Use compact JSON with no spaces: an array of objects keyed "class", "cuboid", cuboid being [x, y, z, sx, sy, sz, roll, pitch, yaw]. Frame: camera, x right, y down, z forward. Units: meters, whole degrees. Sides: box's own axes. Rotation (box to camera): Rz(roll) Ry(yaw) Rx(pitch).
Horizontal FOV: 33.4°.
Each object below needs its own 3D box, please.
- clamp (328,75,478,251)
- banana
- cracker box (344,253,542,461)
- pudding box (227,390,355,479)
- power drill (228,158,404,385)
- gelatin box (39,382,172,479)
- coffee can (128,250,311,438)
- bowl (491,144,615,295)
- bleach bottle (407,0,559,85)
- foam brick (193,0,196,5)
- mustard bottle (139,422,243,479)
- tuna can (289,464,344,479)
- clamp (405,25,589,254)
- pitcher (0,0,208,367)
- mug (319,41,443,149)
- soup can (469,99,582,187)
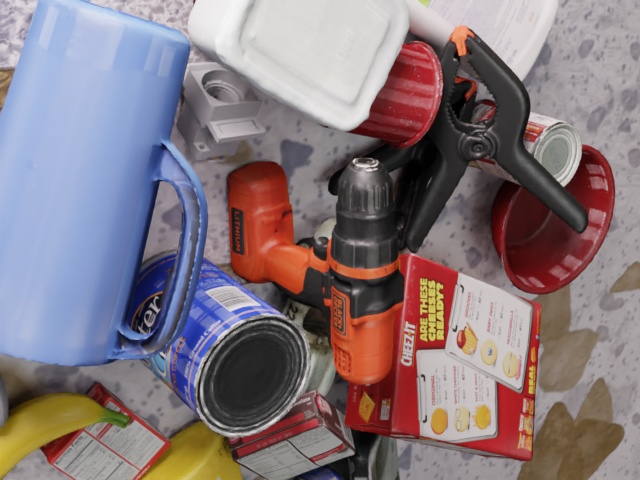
[{"class":"clamp","cuboid":[0.090,-0.072,0.984,0.171,0.039,0.120,-46,139,-8]},{"class":"banana","cuboid":[-0.247,0.180,0.835,0.197,0.037,0.069,-39,85,-8]},{"class":"cracker box","cuboid":[0.125,0.119,1.037,0.213,0.072,0.164,20,71,-41]},{"class":"pudding box","cuboid":[-0.025,0.180,0.966,0.090,0.039,0.113,-22,150,8]},{"class":"power drill","cuboid":[-0.006,0.001,0.847,0.057,0.188,0.184,-15,120,-30]},{"class":"gelatin box","cuboid":[-0.181,0.173,0.899,0.073,0.030,0.089,-48,130,-8]},{"class":"coffee can","cuboid":[-0.088,0.079,0.852,0.102,0.140,0.103,-15,118,-31]},{"class":"bowl","cuboid":[0.228,-0.028,1.093,0.161,0.055,0.162,-16,119,-31]},{"class":"bleach bottle","cuboid":[0.095,-0.227,0.902,0.250,0.068,0.102,29,84,-38]},{"class":"foam brick","cuboid":[-0.053,-0.175,0.821,0.078,0.051,0.053,-12,117,-32]},{"class":"mustard bottle","cuboid":[-0.096,0.262,0.983,0.096,0.058,0.191,-44,131,-28]},{"class":"tuna can","cuboid":[0.006,0.262,1.041,0.033,0.086,0.086,-25,123,-28]},{"class":"clamp","cuboid":[0.130,-0.080,0.930,0.165,0.036,0.210,-14,115,17]},{"class":"pitcher","cuboid":[-0.163,-0.039,0.746,0.149,0.145,0.243,12,100,-36]},{"class":"mug","cuboid":[0.041,-0.139,0.892,0.081,0.093,0.117,7,75,-33]},{"class":"soup can","cuboid":[0.185,-0.089,1.001,0.068,0.102,0.068,-15,116,-33]}]
